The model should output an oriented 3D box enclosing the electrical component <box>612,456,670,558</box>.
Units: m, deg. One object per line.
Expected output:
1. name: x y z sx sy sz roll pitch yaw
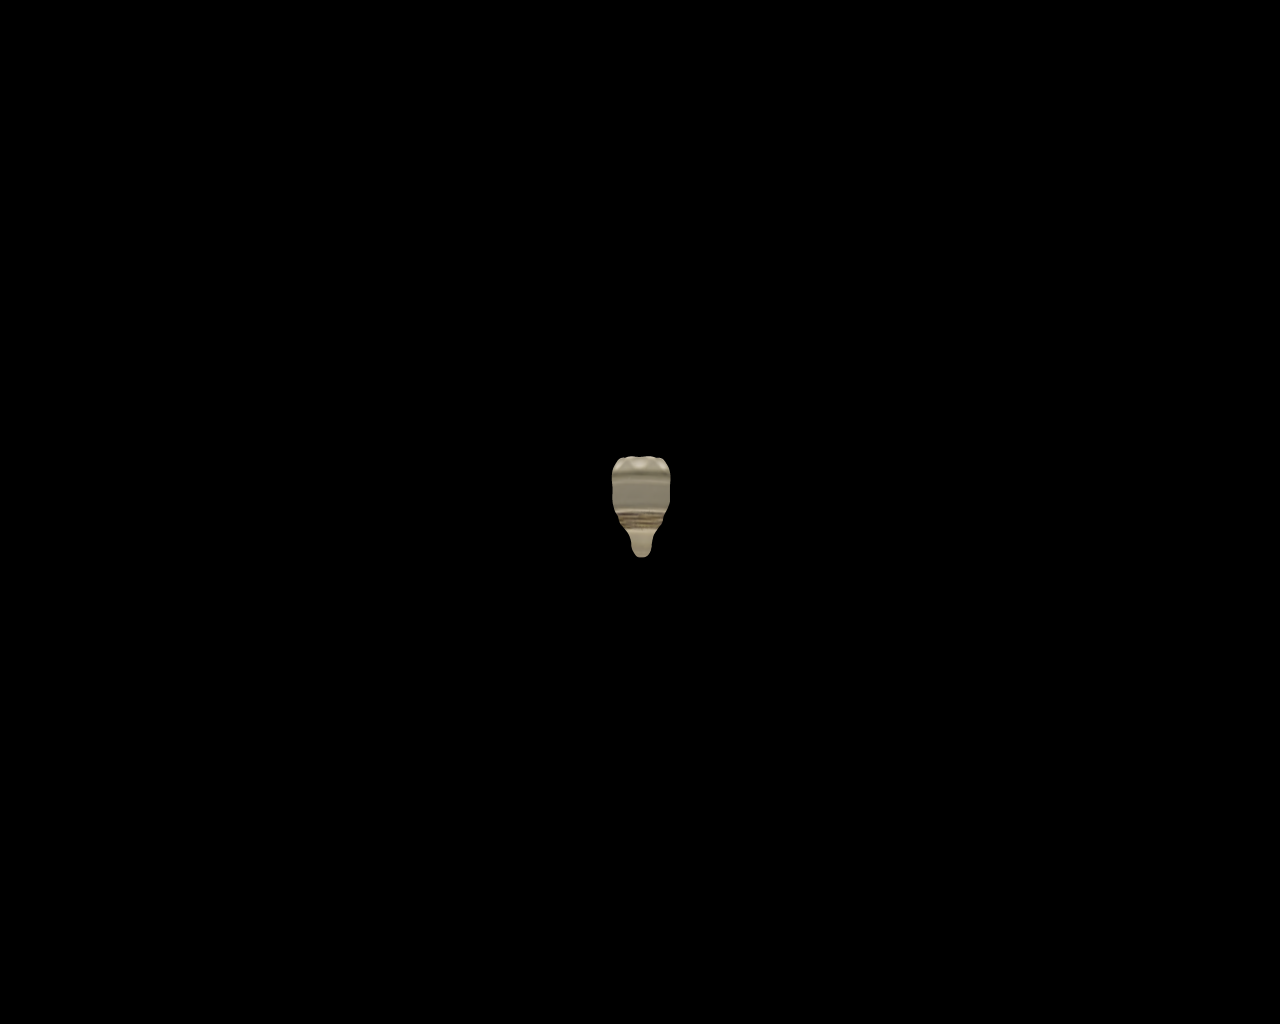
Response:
1. electrical component: 0.001 -0.003 0.650 0.035 0.061 0.035 0 -2 0
